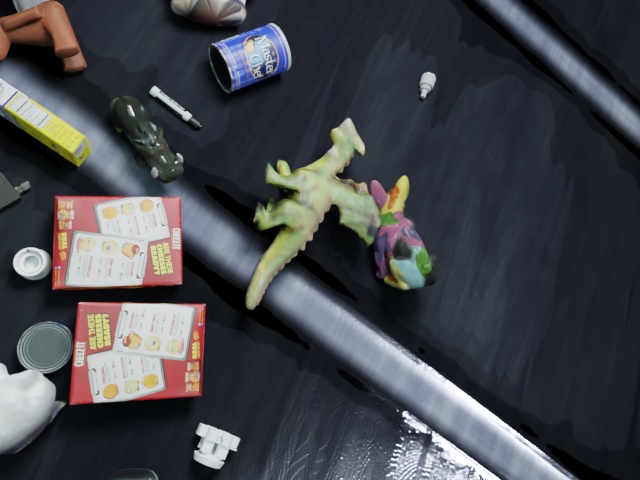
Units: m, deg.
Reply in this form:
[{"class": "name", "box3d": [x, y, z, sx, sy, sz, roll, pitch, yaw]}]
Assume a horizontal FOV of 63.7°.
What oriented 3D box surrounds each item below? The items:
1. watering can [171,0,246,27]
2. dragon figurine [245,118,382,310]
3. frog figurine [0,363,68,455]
[{"class": "watering can", "box3d": [-0.272, -0.563, 1.064, 0.348, 0.226, 0.103, 1, -10, -19]}, {"class": "dragon figurine", "box3d": [0.003, -0.051, 1.014, 0.243, 0.415, 0.121, 8, -14, 1]}, {"class": "frog figurine", "box3d": [-0.509, 0.253, 0.820, 0.137, 0.158, 0.124, -36, 15, -1]}]
